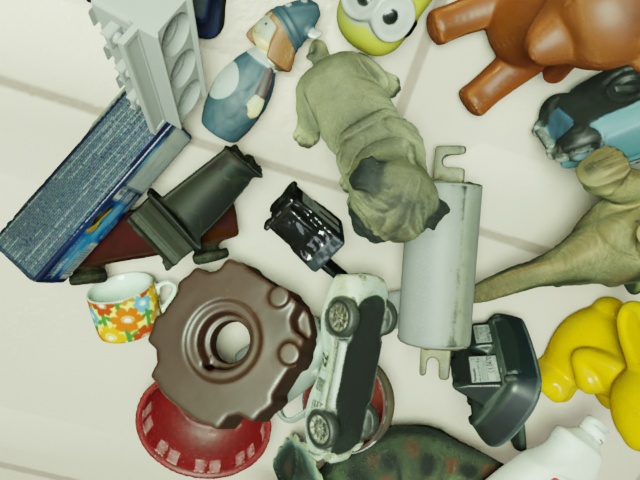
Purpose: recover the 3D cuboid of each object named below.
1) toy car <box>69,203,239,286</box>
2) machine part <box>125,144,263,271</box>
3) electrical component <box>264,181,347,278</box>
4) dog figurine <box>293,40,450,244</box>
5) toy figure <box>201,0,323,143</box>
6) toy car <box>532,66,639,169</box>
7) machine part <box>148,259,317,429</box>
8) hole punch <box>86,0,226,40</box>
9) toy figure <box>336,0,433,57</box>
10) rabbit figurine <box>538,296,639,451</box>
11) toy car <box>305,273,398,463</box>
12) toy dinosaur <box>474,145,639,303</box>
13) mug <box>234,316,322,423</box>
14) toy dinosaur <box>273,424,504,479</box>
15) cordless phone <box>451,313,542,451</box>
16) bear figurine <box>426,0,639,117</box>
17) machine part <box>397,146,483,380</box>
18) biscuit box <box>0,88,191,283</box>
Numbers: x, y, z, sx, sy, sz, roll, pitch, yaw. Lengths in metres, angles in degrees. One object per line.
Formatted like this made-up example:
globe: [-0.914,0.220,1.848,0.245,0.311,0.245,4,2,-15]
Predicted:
toy car: [-0.187,-0.008,0.578,0.202,0.053,0.089,-11,90,2]
machine part: [-0.120,-0.040,0.531,0.139,0.039,0.084,-39,88,1]
electrical component: [-0.001,-0.002,0.571,0.119,0.075,0.048,40,106,-10]
dog figurine: [0.037,-0.095,0.476,0.121,0.191,0.172,-42,104,13]
toy figure: [-0.056,-0.165,0.514,0.064,0.058,0.154,41,108,12]
toy car: [0.302,-0.111,0.524,0.162,0.109,0.102,-29,126,19]
machine part: [-0.095,0.109,0.572,0.179,0.056,0.179,-4,74,14]
hole punch: [-0.139,-0.245,0.473,0.142,0.092,0.115,9,107,-1]
toy figure: [0.086,-0.248,0.478,0.082,0.089,0.180,37,97,19]
rabbit figurine: [0.339,0.147,0.583,0.122,0.173,0.162,22,113,-5]
toy car: [0.030,0.133,0.562,0.073,0.056,0.201,6,96,-41]
toy dinosaur: [0.315,-0.009,0.515,0.472,0.105,0.198,-19,151,21]
mug: [-0.029,0.143,0.611,0.107,0.110,0.080,-37,136,6]
toy dinosaur: [0.093,0.298,0.670,0.405,0.131,0.192,-22,111,0]
cordless phone: [0.211,0.192,0.611,0.089,0.147,0.184,-14,113,16]
bear figurine: [0.184,-0.168,0.448,0.132,0.196,0.120,-29,112,11]
machine part: [0.123,0.024,0.559,0.079,0.079,0.243,2,94,-2]
biscuit box: [-0.219,-0.050,0.522,0.063,0.059,0.202,41,88,6]
